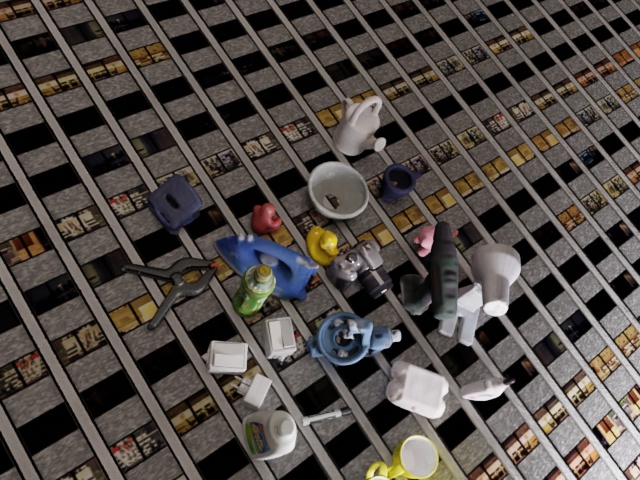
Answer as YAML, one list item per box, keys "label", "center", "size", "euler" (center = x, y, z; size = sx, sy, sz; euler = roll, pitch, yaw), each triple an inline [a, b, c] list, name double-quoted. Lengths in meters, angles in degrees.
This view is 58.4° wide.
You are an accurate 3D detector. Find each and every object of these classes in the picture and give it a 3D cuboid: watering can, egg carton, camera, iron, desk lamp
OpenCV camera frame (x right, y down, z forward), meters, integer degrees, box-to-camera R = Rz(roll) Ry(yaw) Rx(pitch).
- label: "watering can"
  center: [0.116, -0.316, 1.549]
  size: [0.173, 0.194, 0.101]
  euler: [39, 61, 2]
- label: "egg carton"
  center: [0.229, 0.354, 1.352]
  size: [0.150, 0.069, 0.107]
  euler: [21, 62, -8]
- label: "camera"
  center: [0.112, 0.080, 1.420]
  size: [0.143, 0.100, 0.137]
  euler: [-30, 78, -27]
- label: "iron"
  center: [-0.124, 0.038, 1.338]
  size: [0.258, 0.141, 0.119]
  euler: [25, 61, -6]
- label: "desk lamp"
  center: [0.405, 0.135, 1.428]
  size: [0.118, 0.213, 0.203]
  euler: [23, 61, -7]

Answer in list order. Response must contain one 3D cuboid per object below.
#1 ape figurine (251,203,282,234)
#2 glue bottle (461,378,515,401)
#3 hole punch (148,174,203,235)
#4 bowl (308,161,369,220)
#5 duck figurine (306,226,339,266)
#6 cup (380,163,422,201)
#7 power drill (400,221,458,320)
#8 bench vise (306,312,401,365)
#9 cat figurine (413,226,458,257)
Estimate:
- label: "ape figurine"
  center: [-0.133, -0.060, 1.408]
  size: [0.076, 0.092, 0.078]
  euler: [-38, 82, -28]
- label: "glue bottle"
  center: [0.406, 0.348, 1.355]
  size: [0.078, 0.173, 0.037]
  euler: [6, 65, -15]
- label: "hole punch"
  center: [-0.341, -0.084, 1.350]
  size: [0.101, 0.091, 0.108]
  euler: [-38, 82, -29]
- label: "bowl"
  center: [0.039, -0.118, 1.502]
  size: [0.168, 0.074, 0.167]
  euler: [7, 64, -15]
- label: "duck figurine"
  center: [0.013, 0.005, 1.430]
  size: [0.078, 0.086, 0.104]
  euler: [-21, 74, -25]
- label: "cup"
  center: [0.213, -0.152, 1.564]
  size: [0.118, 0.095, 0.091]
  euler: [-18, 73, -24]
- label: "power drill"
  center: [0.273, 0.094, 1.406]
  size: [0.076, 0.208, 0.229]
  euler: [3, 65, -17]
- label: "bench vise"
  center: [0.089, 0.203, 1.288]
  size: [0.208, 0.219, 0.121]
  euler: [-18, 73, -25]
- label: "cat figurine"
  center: [0.305, -0.006, 1.514]
  size: [0.128, 0.117, 0.067]
  euler: [-7, 68, -21]
